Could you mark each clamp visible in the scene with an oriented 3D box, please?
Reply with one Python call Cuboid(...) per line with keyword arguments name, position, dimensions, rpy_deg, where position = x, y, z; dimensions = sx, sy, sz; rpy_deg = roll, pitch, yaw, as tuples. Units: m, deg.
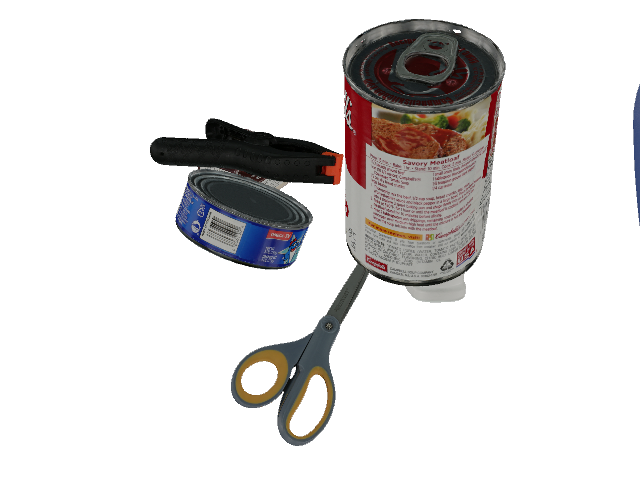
Cuboid(name="clamp", position=(-0.067, -0.078, 0.975), dimensions=(0.172, 0.039, 0.120), rpy_deg=(13, 27, 28))

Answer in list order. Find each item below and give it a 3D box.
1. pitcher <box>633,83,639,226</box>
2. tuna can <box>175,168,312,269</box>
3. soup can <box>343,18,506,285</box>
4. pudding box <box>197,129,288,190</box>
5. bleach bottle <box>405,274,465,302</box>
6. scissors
Cuboid(name="pitcher", position=(0.255, -0.017, 0.601), dimensions=(0.149, 0.243, 0.144), rpy_deg=(0, 22, 17))
Cuboid(name="tuna can", position=(-0.051, -0.014, 0.700), dimensions=(0.086, 0.034, 0.086), rpy_deg=(19, 17, -6))
Cuboid(name="soup can", position=(0.044, -0.038, 0.479), dimensions=(0.068, 0.102, 0.068), rpy_deg=(-1, 43, 1))
Cuboid(name="pudding box", position=(-0.084, -0.091, 1.305), dimensions=(0.090, 0.039, 0.113), rpy_deg=(19, 36, 23))
Cuboid(name="bleach bottle", position=(0.135, -0.064, 1.192), dimensions=(0.068, 0.251, 0.102), rpy_deg=(-1, 24, -12))
Cuboid(name="scissors", position=(-0.014, 0.076, 0.908), dimensions=(0.096, 0.201, 0.016), rpy_deg=(16, -31, -3))
